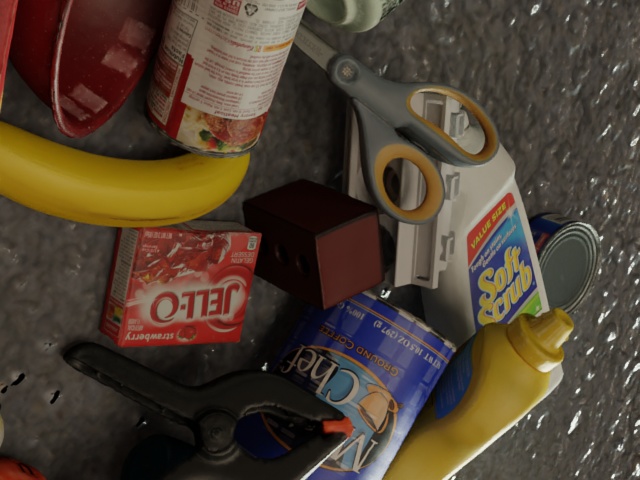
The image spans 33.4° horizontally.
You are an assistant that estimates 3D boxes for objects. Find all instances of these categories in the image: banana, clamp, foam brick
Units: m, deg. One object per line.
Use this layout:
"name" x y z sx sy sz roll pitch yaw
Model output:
"banana" -0.110 -0.039 0.587 0.197 0.037 0.069 -7 70 -41
"clamp" -0.069 0.107 0.621 0.171 0.039 0.120 -9 79 -19
"foam brick" -0.004 0.001 0.668 0.051 0.078 0.053 -24 119 -31

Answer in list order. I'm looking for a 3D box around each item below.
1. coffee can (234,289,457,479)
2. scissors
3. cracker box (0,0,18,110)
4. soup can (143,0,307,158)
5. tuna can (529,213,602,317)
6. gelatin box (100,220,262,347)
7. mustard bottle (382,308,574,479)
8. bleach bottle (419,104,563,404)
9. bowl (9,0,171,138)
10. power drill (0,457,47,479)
"coffee can" 0.012 0.106 0.705 0.102 0.103 0.140 37 81 -43
"scissors" 0.013 -0.077 0.621 0.201 0.016 0.096 22 90 -18
"cracker box" -0.206 -0.038 0.393 0.164 0.072 0.214 10 89 -19
"soup can" -0.050 -0.104 0.569 0.068 0.069 0.102 -10 136 -38
"tuna can" 0.190 0.022 0.871 0.085 0.034 0.086 -16 116 -36
"gelatin box" -0.082 0.025 0.642 0.089 0.030 0.073 3 105 -41
"mustard bottle" 0.100 0.111 0.735 0.058 0.096 0.192 39 118 -7
"bleach bottle" 0.111 0.018 0.785 0.102 0.068 0.251 -31 121 -21
"bowl" -0.110 -0.133 0.509 0.162 0.055 0.162 26 88 -87
"power drill" -0.165 0.234 0.634 0.187 0.057 0.184 32 85 -43
